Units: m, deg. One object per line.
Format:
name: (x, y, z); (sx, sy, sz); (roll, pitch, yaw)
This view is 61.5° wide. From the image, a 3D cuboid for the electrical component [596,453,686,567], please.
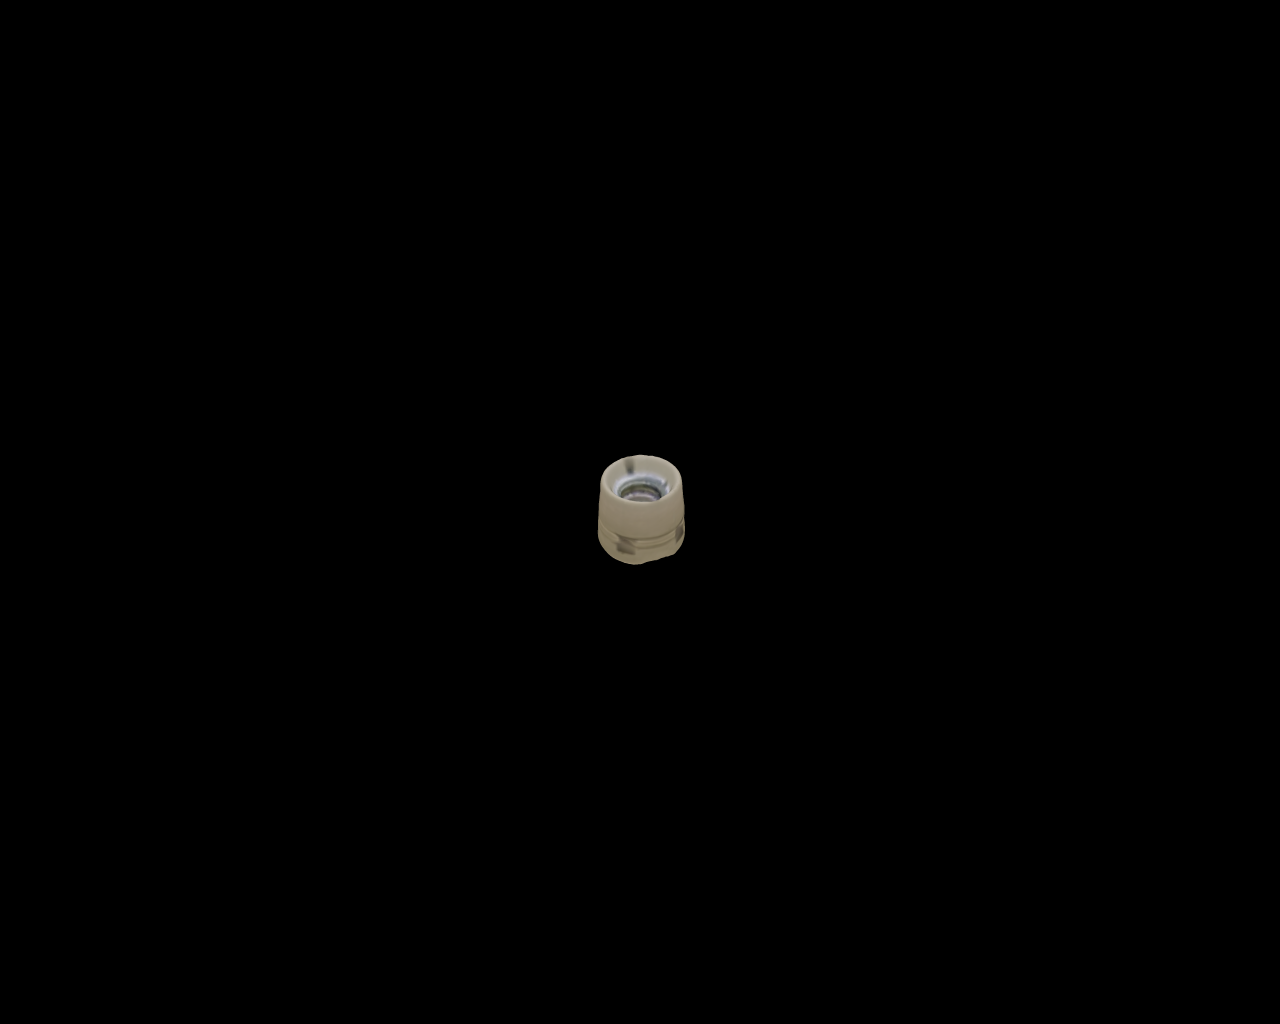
electrical component: (0.001, -0.003, 0.650); (0.055, 0.047, 0.055); (0, 40, 0)
